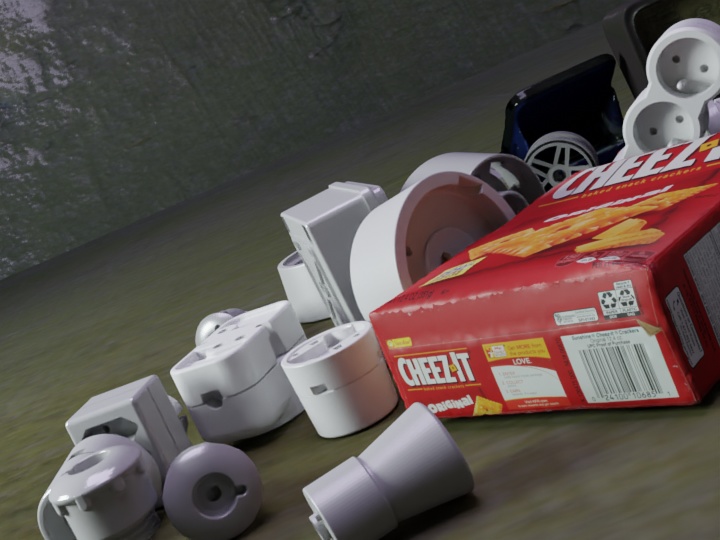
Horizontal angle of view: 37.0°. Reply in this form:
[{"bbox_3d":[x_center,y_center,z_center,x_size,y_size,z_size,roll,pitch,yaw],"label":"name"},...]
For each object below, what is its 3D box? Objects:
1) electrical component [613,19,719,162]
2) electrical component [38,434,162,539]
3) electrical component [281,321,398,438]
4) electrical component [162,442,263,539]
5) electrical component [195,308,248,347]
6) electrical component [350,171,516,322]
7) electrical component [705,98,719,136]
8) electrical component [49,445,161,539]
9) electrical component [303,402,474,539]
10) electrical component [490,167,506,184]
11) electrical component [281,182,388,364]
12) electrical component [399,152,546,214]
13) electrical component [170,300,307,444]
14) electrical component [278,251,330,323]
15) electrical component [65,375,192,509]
[{"bbox_3d":[0.213,-0.104,0.737,0.052,0.138,0.074,22,28,14],"label":"electrical component"},{"bbox_3d":[-0.140,0.123,0.575,0.055,0.055,0.047,-21,15,14],"label":"electrical component"},{"bbox_3d":[-0.010,0.062,0.606,0.055,0.047,0.055,-23,11,5],"label":"electrical component"},{"bbox_3d":[-0.077,0.108,0.541,0.048,0.048,0.062,-27,5,-14],"label":"electrical component"},{"bbox_3d":[-0.098,0.051,0.852,0.048,0.048,0.062,-19,5,22],"label":"electrical component"},{"bbox_3d":[0.044,0.002,0.636,0.108,0.108,0.060,-33,8,-39],"label":"electrical component"},{"bbox_3d":[0.273,-0.101,0.762,0.057,0.058,0.078,-19,12,9],"label":"electrical component"},{"bbox_3d":[-0.117,0.119,0.521,0.048,0.062,0.048,-23,11,5],"label":"electrical component"},{"bbox_3d":[0.009,0.091,0.452,0.065,0.044,0.044,-31,12,-12],"label":"electrical component"},{"bbox_3d":[0.087,-0.058,0.925,0.079,0.063,0.121,-25,11,-3],"label":"electrical component"},{"bbox_3d":[0.000,0.000,0.718,0.056,0.108,0.109,-28,12,-8],"label":"electrical component"},{"bbox_3d":[0.080,-0.032,0.736,0.099,0.099,0.064,-32,19,-34],"label":"electrical component"},{"bbox_3d":[-0.068,0.066,0.674,0.054,0.059,0.095,-18,12,25],"label":"electrical component"},{"bbox_3d":[-0.018,-0.007,0.909,0.108,0.060,0.108,-23,11,5],"label":"electrical component"},{"bbox_3d":[-0.126,0.097,0.635,0.047,0.065,0.076,-21,12,15],"label":"electrical component"}]
